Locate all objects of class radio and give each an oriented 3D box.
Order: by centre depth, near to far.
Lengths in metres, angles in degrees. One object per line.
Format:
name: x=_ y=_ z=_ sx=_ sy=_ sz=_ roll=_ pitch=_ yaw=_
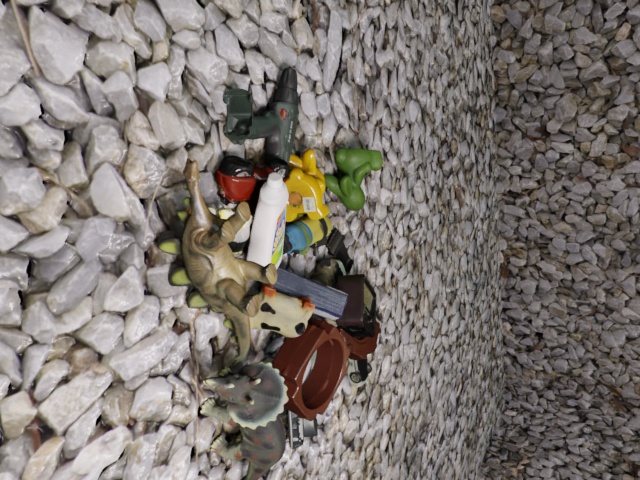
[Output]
radio: x=0.100 y=0.180 z=1.424 sx=0.229 sy=0.073 sz=0.131 roll=51 pitch=39 yaw=-65

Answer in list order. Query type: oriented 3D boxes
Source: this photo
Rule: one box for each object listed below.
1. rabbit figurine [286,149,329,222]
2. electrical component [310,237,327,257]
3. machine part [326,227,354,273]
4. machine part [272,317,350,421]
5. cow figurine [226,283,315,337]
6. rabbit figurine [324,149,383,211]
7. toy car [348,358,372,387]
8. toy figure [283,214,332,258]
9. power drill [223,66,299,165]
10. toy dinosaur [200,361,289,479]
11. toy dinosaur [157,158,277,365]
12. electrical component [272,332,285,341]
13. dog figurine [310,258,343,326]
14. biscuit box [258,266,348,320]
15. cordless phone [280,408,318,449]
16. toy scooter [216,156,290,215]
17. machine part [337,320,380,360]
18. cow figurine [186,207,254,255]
rabbit figurine: x=-0.041 y=-0.137 z=1.309 sx=0.173 sy=0.122 sz=0.162 roll=-50 pitch=126 yaw=-62
electrical component: x=-0.003 y=-0.004 z=1.444 sx=0.063 sy=0.021 sz=0.094 roll=-20 pitch=111 yaw=-56
machine part: x=0.058 y=0.033 z=1.533 sx=0.138 sy=0.039 sz=0.084 roll=61 pitch=40 yaw=-40
machine part: x=-0.024 y=0.300 z=1.262 sx=0.201 sy=0.087 sz=0.200 roll=-58 pitch=143 yaw=-27
cow figurine: x=-0.120 y=0.161 z=1.170 sx=0.195 sy=0.085 sz=0.127 roll=20 pitch=89 yaw=-16
rabbit figurine: x=0.093 y=-0.164 z=1.479 sx=0.159 sy=0.121 sz=0.170 roll=-5 pitch=96 yaw=-51
toy car: x=0.114 y=0.358 z=1.657 sx=0.073 sy=0.056 sz=0.201 roll=-29 pitch=118 yaw=-46
toy figure: x=-0.041 y=-0.013 z=1.319 sx=0.180 sy=0.089 sz=0.082 roll=-31 pitch=127 yaw=-54
power drill: x=-0.121 y=-0.278 z=1.175 sx=0.207 sy=0.086 sz=0.231 roll=-12 pitch=108 yaw=-64
toy dinosaur: x=-0.136 y=0.403 z=1.138 sx=0.131 sy=0.192 sz=0.404 roll=-44 pitch=129 yaw=-44
toy dinosaur: x=-0.184 y=0.070 z=1.002 sx=0.105 sy=0.199 sz=0.470 roll=-45 pitch=130 yaw=-46
electrical component: x=-0.075 y=0.221 z=1.327 sx=0.102 sy=0.078 sz=0.045 roll=32 pitch=44 yaw=-61
dog figurine: x=-0.015 y=0.114 z=1.388 sx=0.172 sy=0.121 sz=0.190 roll=57 pitch=36 yaw=-56
biscuit box: x=-0.040 y=0.123 z=1.261 sx=0.202 sy=0.059 sz=0.063 roll=24 pitch=68 yaw=-12
cordless phone: x=-0.097 y=0.458 z=1.333 sx=0.184 sy=0.089 sz=0.146 roll=-14 pitch=108 yaw=-45
toy scooter: x=-0.150 y=-0.108 z=1.146 sx=0.184 sy=0.075 sz=0.135 roll=-6 pitch=127 yaw=-45
machine part: x=0.104 y=0.261 z=1.569 sx=0.179 sy=0.056 sz=0.179 roll=14 pitch=69 yaw=-40
cow figurine: x=-0.209 y=-0.018 z=1.078 sx=0.167 sy=0.068 sz=0.098 roll=7 pitch=94 yaw=-58
